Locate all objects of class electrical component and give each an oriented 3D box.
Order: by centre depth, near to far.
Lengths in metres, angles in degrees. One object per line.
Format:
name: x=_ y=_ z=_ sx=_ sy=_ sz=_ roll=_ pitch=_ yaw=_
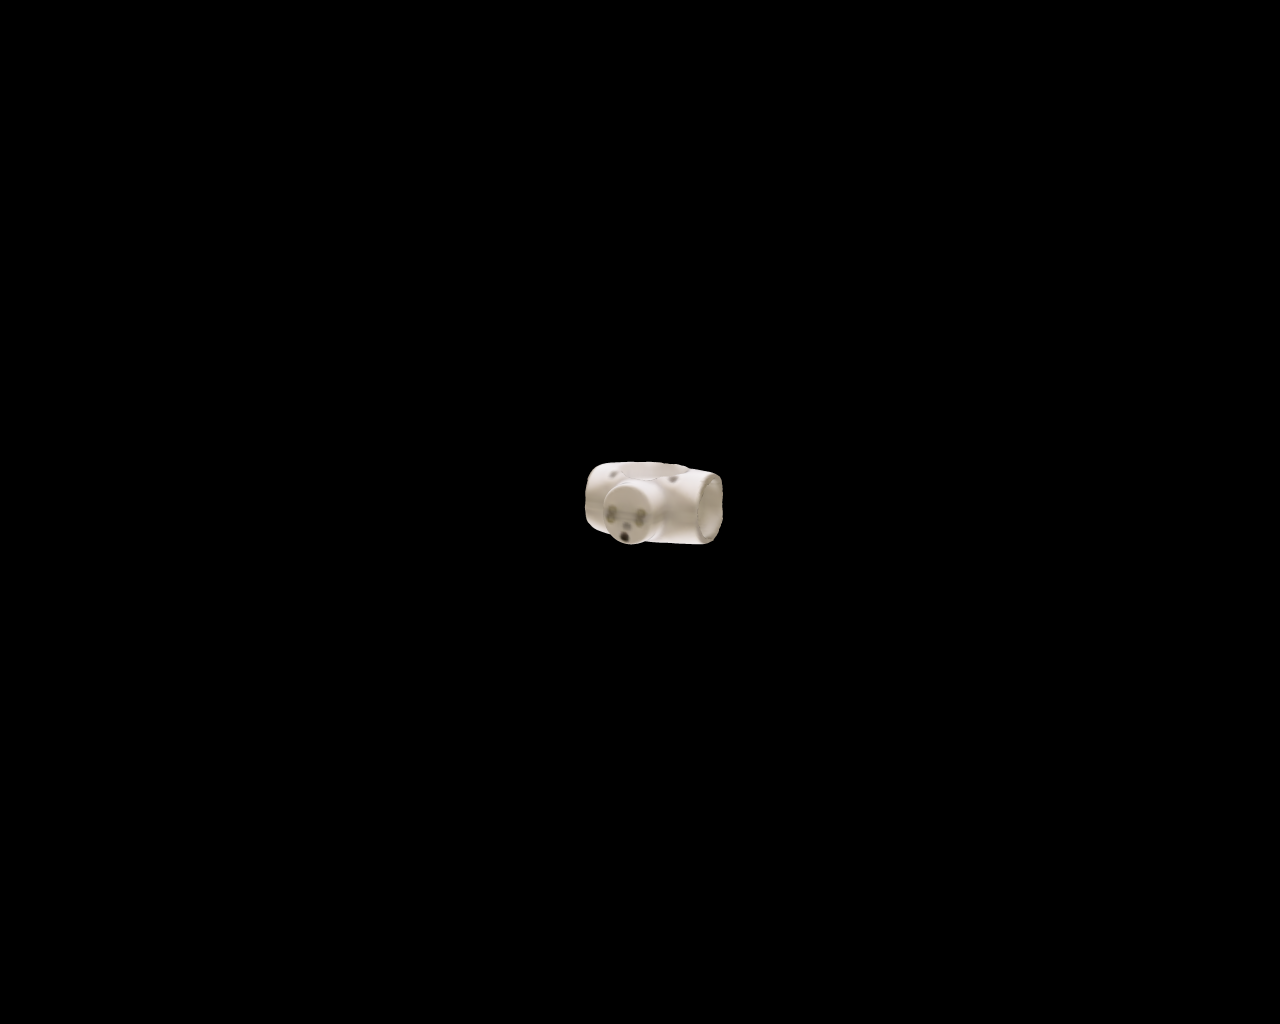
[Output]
electrical component: x=0.001 y=-0.003 z=0.650 sx=0.077 sy=0.044 sz=0.079 roll=7 pitch=16 yaw=26
